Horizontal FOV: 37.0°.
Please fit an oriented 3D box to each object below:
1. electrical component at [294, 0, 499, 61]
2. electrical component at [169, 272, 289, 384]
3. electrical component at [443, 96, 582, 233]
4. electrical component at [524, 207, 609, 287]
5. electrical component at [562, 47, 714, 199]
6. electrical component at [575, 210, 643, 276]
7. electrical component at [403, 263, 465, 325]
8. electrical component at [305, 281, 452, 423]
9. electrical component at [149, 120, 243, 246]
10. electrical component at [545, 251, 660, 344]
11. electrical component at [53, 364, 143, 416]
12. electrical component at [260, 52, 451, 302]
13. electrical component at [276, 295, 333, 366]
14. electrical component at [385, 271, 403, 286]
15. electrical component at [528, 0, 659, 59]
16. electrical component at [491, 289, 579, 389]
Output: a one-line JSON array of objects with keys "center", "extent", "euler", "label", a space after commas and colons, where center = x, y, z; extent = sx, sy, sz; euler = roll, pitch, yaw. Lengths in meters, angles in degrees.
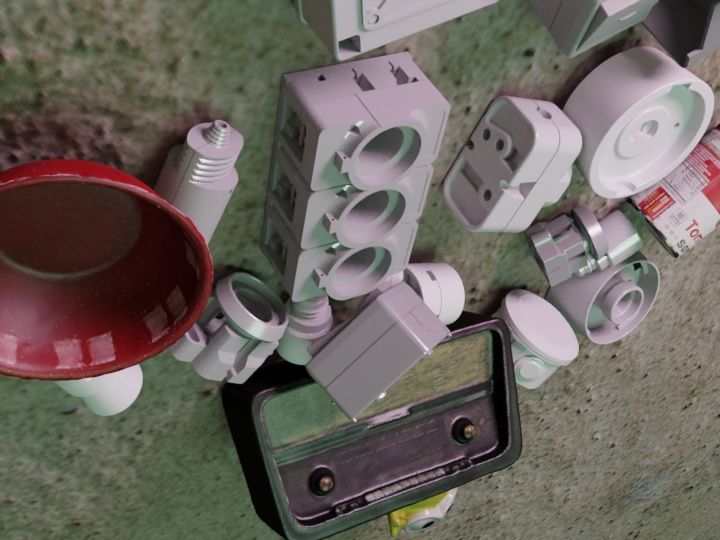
[{"center": [0.020, -0.180, 0.562], "extent": [0.109, 0.056, 0.108], "euler": [-24, 145, -15], "label": "electrical component"}, {"center": [-0.087, 0.039, 0.744], "extent": [0.057, 0.058, 0.078], "euler": [-46, 145, 22], "label": "electrical component"}, {"center": [0.112, -0.074, 0.772], "extent": [0.059, 0.053, 0.095], "euler": [-1, 134, -39], "label": "electrical component"}, {"center": [0.173, -0.022, 0.897], "extent": [0.055, 0.048, 0.066], "euler": [-27, 146, 3], "label": "electrical component"}, {"center": [0.196, -0.113, 0.789], "extent": [0.108, 0.060, 0.108], "euler": [-22, 144, -17], "label": "electrical component"}, {"center": [0.208, -0.019, 0.934], "extent": [0.078, 0.040, 0.040], "euler": [-34, 146, 0], "label": "electrical component"}, {"center": [0.048, 0.021, 0.837], "extent": [0.047, 0.055, 0.055], "euler": [-7, 138, -40], "label": "electrical component"}, {"center": [0.006, 0.058, 0.767], "extent": [0.096, 0.061, 0.062], "euler": [-44, 174, 21], "label": "electrical component"}, {"center": [-0.096, -0.053, 0.634], "extent": [0.043, 0.043, 0.081], "euler": [-1, 134, -39], "label": "electrical component"}, {"center": [0.225, 0.018, 0.995], "extent": [0.099, 0.064, 0.099], "euler": [-20, 130, -25], "label": "electrical component"}, {"center": [-0.176, 0.066, 0.713], "extent": [0.045, 0.045, 0.055], "euler": [-33, 146, -2], "label": "electrical component"}, {"center": [-0.005, -0.054, 0.691], "extent": [0.089, 0.061, 0.150], "euler": [-16, 142, -25], "label": "electrical component"}, {"center": [-0.039, 0.035, 0.793], "extent": [0.040, 0.040, 0.078], "euler": [-15, 142, -26], "label": "electrical component"}, {"center": [0.000, 0.000, 0.788], "extent": [0.061, 0.035, 0.035], "euler": [-6, 137, -31], "label": "electrical component"}, {"center": [0.146, -0.172, 0.654], "extent": [0.062, 0.061, 0.096], "euler": [-29, 169, -8], "label": "electrical component"}, {"center": [0.148, 0.060, 0.948], "extent": [0.080, 0.080, 0.051], "euler": [5, 135, -43], "label": "electrical component"}]
